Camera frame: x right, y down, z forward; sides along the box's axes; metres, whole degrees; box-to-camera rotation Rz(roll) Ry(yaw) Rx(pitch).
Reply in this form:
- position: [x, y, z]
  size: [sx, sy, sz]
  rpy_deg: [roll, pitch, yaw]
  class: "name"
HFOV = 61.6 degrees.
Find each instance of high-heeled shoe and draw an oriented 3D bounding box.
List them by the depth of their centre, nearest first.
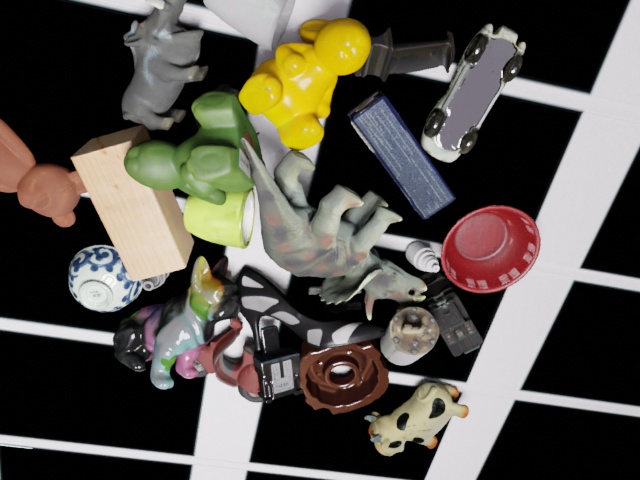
- position: [-0.021, 0.106, 0.885]
  size: [0.249, 0.086, 0.145]
  rpy_deg: [-6, 83, 9]
  class: "high-heeled shoe"

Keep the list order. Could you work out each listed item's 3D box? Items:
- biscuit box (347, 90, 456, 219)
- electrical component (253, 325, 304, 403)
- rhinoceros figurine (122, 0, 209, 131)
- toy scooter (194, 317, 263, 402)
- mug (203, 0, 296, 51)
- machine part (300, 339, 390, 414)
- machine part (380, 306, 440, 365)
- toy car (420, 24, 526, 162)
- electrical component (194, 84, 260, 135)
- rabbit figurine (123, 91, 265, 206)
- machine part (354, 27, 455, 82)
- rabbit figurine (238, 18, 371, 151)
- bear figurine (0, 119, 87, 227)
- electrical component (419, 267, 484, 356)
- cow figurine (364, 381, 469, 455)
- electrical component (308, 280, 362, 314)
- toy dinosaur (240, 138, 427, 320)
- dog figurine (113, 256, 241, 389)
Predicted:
- position: [0.124, -0.125, 0.811]
  size: [0.063, 0.059, 0.202]
  rpy_deg: [-35, 113, 12]
  class: "biscuit box"
- position: [-0.073, 0.210, 0.922]
  size: [0.075, 0.048, 0.119]
  rpy_deg: [-6, 98, -26]
  class: "electrical component"
- position: [-0.214, -0.243, 0.732]
  size: [0.112, 0.073, 0.190]
  rpy_deg: [26, 115, -3]
  class: "rhinoceros figurine"
- position: [-0.140, 0.207, 0.959]
  size: [0.184, 0.075, 0.135]
  rpy_deg: [25, 109, -11]
  class: "toy scooter"
- position: [-0.090, -0.316, 0.693]
  size: [0.107, 0.081, 0.109]
  rpy_deg: [22, 119, -3]
  class: "mug"
- position: [0.039, 0.239, 0.993]
  size: [0.179, 0.056, 0.179]
  rpy_deg: [-2, 117, -3]
  class: "machine part"
- position: [0.145, 0.163, 0.892]
  size: [0.079, 0.079, 0.243]
  rpy_deg: [-6, 161, 0]
  class: "machine part"
- position: [0.218, -0.208, 0.777]
  size: [0.073, 0.056, 0.201]
  rpy_deg: [25, 112, -8]
  class: "toy car"
- position: [-0.138, -0.172, 0.784]
  size: [0.078, 0.045, 0.102]
  rpy_deg: [-3, 118, 31]
  class: "electrical component"
- position: [-0.169, -0.111, 0.717]
  size: [0.170, 0.159, 0.121]
  rpy_deg: [-6, 79, 13]
  class: "rabbit figurine"
- position: [0.121, -0.256, 0.744]
  size: [0.139, 0.039, 0.084]
  rpy_deg: [-6, 154, -9]
  class: "machine part"
- position: [0.001, -0.221, 0.702]
  size: [0.121, 0.162, 0.173]
  rpy_deg: [42, 129, -19]
  class: "rabbit figurine"
- position: [-0.443, -0.086, 0.765]
  size: [0.196, 0.132, 0.120]
  rpy_deg: [37, 115, -13]
  class: "bear figurine"
- position: [0.221, 0.127, 0.912]
  size: [0.058, 0.115, 0.134]
  rpy_deg: [-30, 114, 12]
  class: "electrical component"
- position: [0.175, 0.349, 1.041]
  size: [0.127, 0.086, 0.195]
  rpy_deg: [29, 114, -23]
  class: "cow figurine"
- position: [0.026, 0.100, 0.940]
  size: [0.094, 0.021, 0.063]
  rpy_deg: [-1, 117, -3]
  class: "electrical component"
- position: [-0.003, -0.001, 0.775]
  size: [0.404, 0.131, 0.192]
  rpy_deg: [22, 106, -40]
  class: "toy dinosaur"
- position: [-0.231, 0.117, 0.888]
  size: [0.192, 0.108, 0.219]
  rpy_deg: [25, 95, 24]
  class: "dog figurine"
